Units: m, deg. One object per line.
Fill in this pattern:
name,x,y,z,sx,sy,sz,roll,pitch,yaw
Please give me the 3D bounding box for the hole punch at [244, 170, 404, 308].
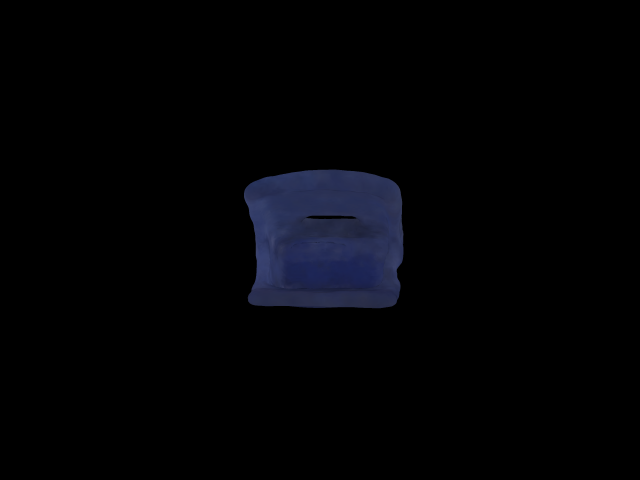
hole punch,0.004,0.001,0.400,0.108,0.091,0.101,0,0,8
